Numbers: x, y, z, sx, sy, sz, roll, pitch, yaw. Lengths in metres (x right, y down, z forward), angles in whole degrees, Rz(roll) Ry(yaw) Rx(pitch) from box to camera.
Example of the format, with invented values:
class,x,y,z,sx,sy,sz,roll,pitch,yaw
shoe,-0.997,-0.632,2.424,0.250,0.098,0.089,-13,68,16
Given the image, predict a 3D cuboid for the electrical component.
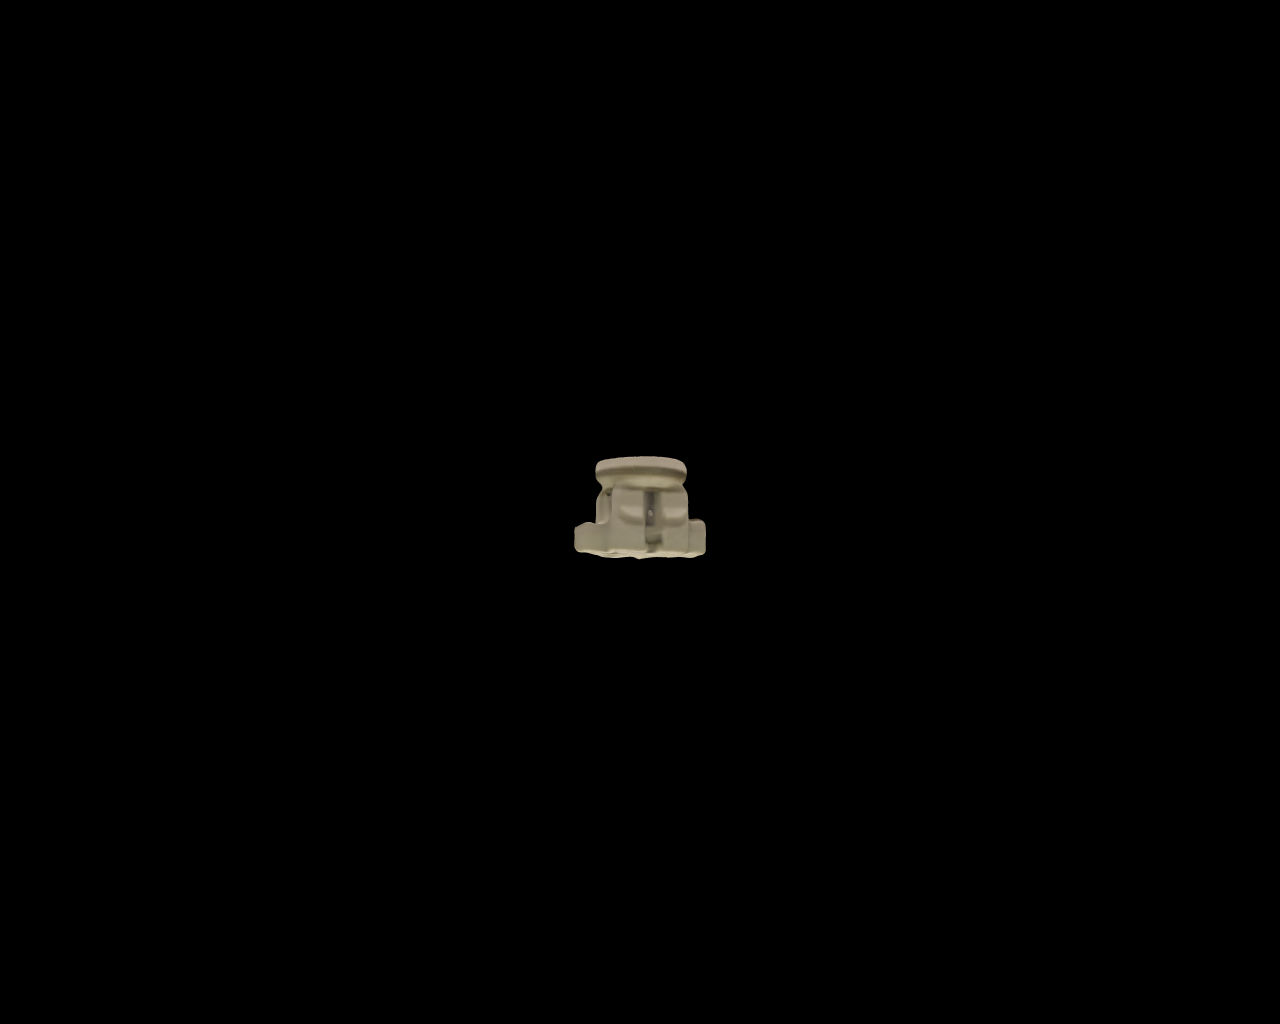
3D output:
class,x,y,z,sx,sy,sz,roll,pitch,yaw
electrical component,0.001,-0.003,0.650,0.078,0.057,0.058,2,-7,-18
